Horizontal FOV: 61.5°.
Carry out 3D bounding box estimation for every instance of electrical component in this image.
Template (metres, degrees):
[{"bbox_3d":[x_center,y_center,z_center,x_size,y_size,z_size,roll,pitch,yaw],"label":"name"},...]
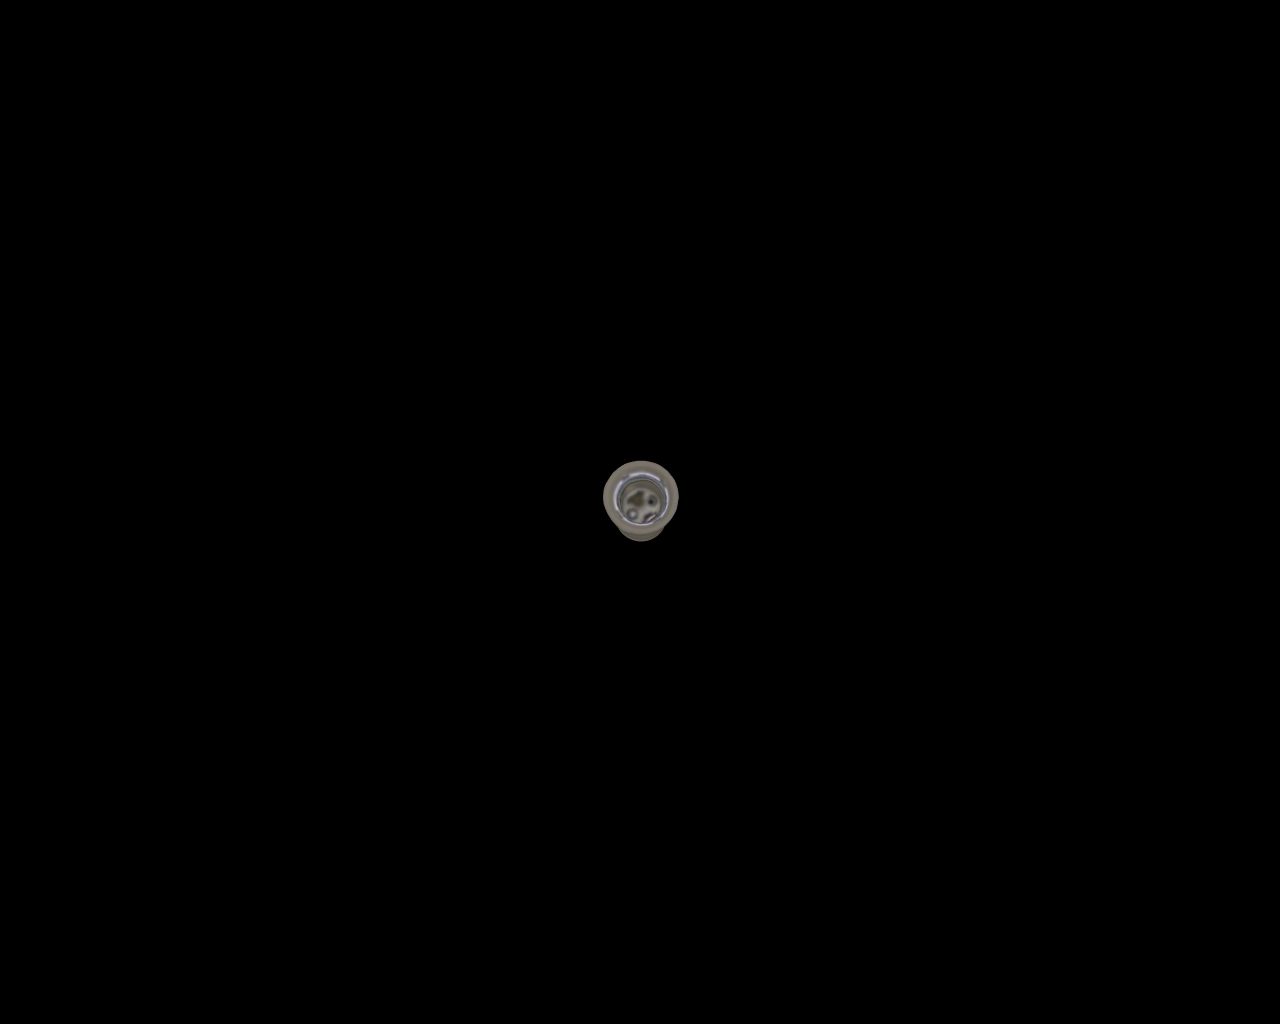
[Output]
[{"bbox_3d":[0.001,-0.003,0.650,0.044,0.044,0.065,0,-12,0],"label":"electrical component"}]
